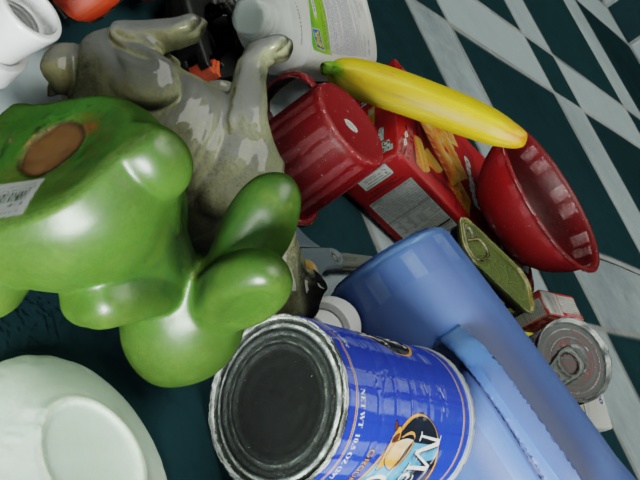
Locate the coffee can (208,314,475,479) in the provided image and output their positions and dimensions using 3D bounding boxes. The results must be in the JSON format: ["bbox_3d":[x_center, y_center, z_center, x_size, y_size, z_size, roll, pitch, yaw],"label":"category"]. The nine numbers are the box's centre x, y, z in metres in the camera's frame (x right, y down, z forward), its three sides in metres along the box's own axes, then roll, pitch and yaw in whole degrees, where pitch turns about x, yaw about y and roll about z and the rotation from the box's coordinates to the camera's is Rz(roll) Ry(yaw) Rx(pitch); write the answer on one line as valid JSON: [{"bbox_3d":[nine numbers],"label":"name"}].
[{"bbox_3d":[0.016,0.106,0.654,0.140,0.103,0.103,19,44,-50],"label":"coffee can"}]

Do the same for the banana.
[{"bbox_3d":[0.085,-0.121,0.937,0.197,0.037,0.069,16,25,-14],"label":"banana"}]

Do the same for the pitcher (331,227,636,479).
[{"bbox_3d":[0.112,0.113,0.771,0.144,0.149,0.243,-20,73,-51],"label":"pitcher"}]

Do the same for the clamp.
[{"bbox_3d":[-0.084,-0.190,0.901,0.164,0.036,0.210,41,32,-40],"label":"clamp"}]

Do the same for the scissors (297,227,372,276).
[{"bbox_3d":[-0.005,0.001,0.836,0.096,0.016,0.201,58,26,4],"label":"scissors"}]

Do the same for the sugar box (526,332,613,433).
[{"bbox_3d":[0.213,0.138,1.003,0.176,0.048,0.093,17,56,-55],"label":"sugar box"}]

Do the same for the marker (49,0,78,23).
[{"bbox_3d":[-0.205,-0.198,0.728,0.121,0.020,0.020,49,27,-13],"label":"marker"}]

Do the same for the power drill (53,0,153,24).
[{"bbox_3d":[-0.176,-0.231,0.739,0.184,0.057,0.187,44,17,-18],"label":"power drill"}]

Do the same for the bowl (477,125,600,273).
[{"bbox_3d":[0.196,-0.028,1.003,0.162,0.055,0.162,40,31,-31],"label":"bowl"}]

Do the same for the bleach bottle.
[{"bbox_3d":[-0.018,-0.192,0.934,0.250,0.068,0.102,-18,94,-71],"label":"bleach bottle"}]

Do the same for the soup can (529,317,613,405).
[{"bbox_3d":[0.178,0.110,0.864,0.068,0.102,0.068,8,66,-20],"label":"soup can"}]

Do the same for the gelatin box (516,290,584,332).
[{"bbox_3d":[0.204,0.080,1.031,0.089,0.073,0.030,13,50,-55],"label":"gelatin box"}]

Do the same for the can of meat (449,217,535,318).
[{"bbox_3d":[0.121,0.042,0.924,0.102,0.084,0.057,40,30,-28],"label":"can of meat"}]

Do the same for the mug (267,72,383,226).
[{"bbox_3d":[-0.009,-0.081,0.851,0.093,0.082,0.117,6,55,-57],"label":"mug"}]

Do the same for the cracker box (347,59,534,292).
[{"bbox_3d":[0.116,-0.049,1.034,0.213,0.072,0.164,42,30,-26],"label":"cracker box"}]
